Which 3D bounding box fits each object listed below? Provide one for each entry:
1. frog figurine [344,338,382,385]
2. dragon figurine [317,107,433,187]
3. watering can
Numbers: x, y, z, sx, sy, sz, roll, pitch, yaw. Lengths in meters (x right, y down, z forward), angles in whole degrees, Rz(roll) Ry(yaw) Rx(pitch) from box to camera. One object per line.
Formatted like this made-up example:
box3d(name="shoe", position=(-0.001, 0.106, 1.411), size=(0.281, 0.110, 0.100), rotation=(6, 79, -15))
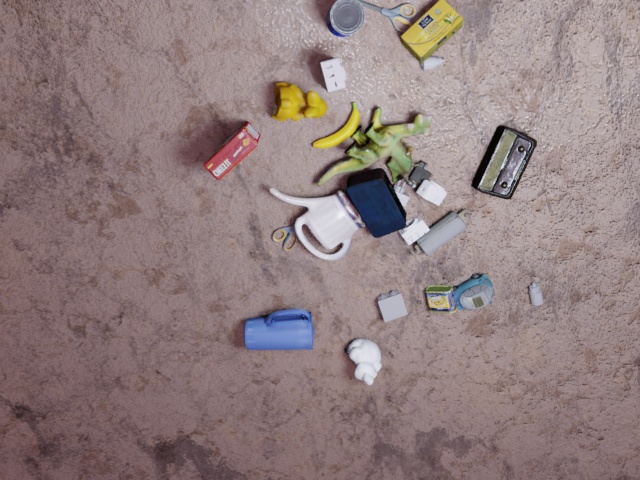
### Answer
box3d(name="frog figurine", position=(0.163, 0.434, 1.854), size=(0.122, 0.161, 0.136), rotation=(-42, 106, 8))
box3d(name="dragon figurine", position=(0.201, -0.273, 1.690), size=(0.240, 0.125, 0.405), rotation=(35, 111, -22))
box3d(name="watering can", position=(0.005, -0.086, 1.715), size=(0.224, 0.105, 0.343), rotation=(-35, 111, 5))
